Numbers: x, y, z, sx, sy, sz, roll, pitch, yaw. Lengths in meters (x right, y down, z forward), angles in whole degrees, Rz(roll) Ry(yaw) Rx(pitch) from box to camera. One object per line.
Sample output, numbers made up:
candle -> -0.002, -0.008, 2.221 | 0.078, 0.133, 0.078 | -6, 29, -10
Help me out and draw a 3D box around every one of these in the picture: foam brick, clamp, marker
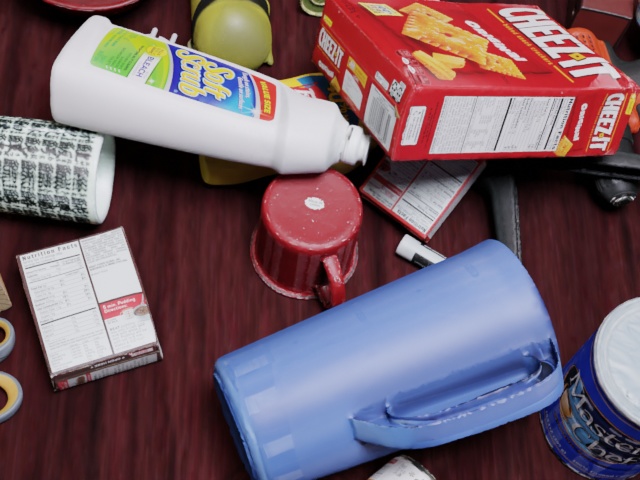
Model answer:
foam brick -> 0.271, -0.233, 1.031 | 0.051, 0.053, 0.078 | 13, 63, 1
clamp -> 0.164, -0.062, 0.932 | 0.164, 0.036, 0.210 | -45, 63, -6
marker -> 0.120, 0.033, 0.902 | 0.121, 0.020, 0.020 | 31, 65, 9

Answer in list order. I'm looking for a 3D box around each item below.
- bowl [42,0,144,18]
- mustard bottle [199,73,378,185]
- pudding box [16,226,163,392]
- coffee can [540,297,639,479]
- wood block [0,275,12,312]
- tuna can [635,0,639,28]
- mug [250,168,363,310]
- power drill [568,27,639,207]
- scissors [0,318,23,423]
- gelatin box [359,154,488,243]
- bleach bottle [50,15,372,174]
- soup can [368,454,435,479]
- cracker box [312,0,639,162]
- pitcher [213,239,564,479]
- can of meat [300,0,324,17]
bowl -> -0.210, -0.262, 0.994 | 0.162, 0.055, 0.162 | 2, 63, -5
mustard bottle -> -0.011, -0.100, 0.933 | 0.191, 0.058, 0.096 | -4, 62, -8
pudding box -> -0.184, 0.053, 0.851 | 0.090, 0.039, 0.113 | -16, 65, -13
coffee can -> 0.235, 0.116, 0.805 | 0.102, 0.140, 0.103 | 2, 64, -5
wood block -> -0.328, -0.035, 0.850 | 0.090, 0.091, 0.206 | -20, 68, -14
tuna can -> 0.335, -0.212, 0.980 | 0.086, 0.034, 0.086 | 0, 39, -1
mug -> -0.006, 0.001, 0.870 | 0.093, 0.081, 0.117 | -14, 66, -13
power drill -> 0.316, -0.120, 0.977 | 0.187, 0.057, 0.184 | -6, 64, -9
scissors -> -0.316, 0.131, 0.811 | 0.201, 0.016, 0.096 | -33, 71, -19
gelatin box -> 0.088, -0.054, 0.917 | 0.073, 0.030, 0.089 | 37, 92, 16
bleach bottle -> -0.081, -0.108, 0.855 | 0.251, 0.068, 0.102 | 14, 40, 5
soup can -> 0.041, 0.214, 0.778 | 0.102, 0.068, 0.068 | -36, 72, -21
cracker box -> 0.123, -0.136, 0.870 | 0.213, 0.072, 0.164 | -4, 37, -25
pitcher -> 0.051, 0.102, 0.796 | 0.242, 0.149, 0.145 | -20, 70, -12
can of meat -> 0.033, -0.262, 1.019 | 0.102, 0.057, 0.084 | 3, 61, -5
